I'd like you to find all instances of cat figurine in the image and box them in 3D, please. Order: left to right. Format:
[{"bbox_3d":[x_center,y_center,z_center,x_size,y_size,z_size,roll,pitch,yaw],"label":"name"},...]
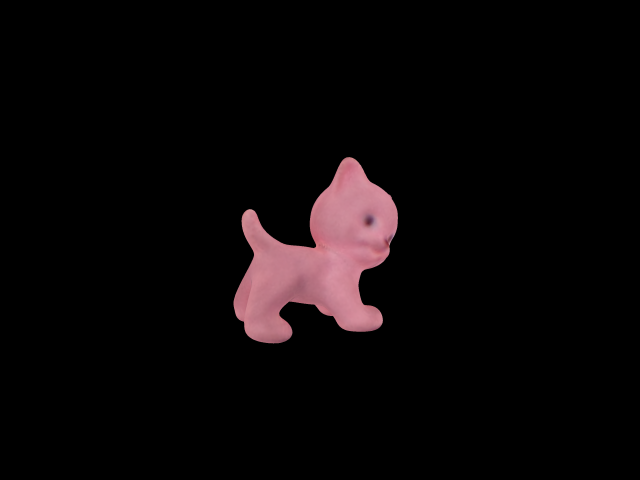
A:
[{"bbox_3d":[0.004,0.001,0.400,0.128,0.118,0.067,-4,10,-23],"label":"cat figurine"}]
